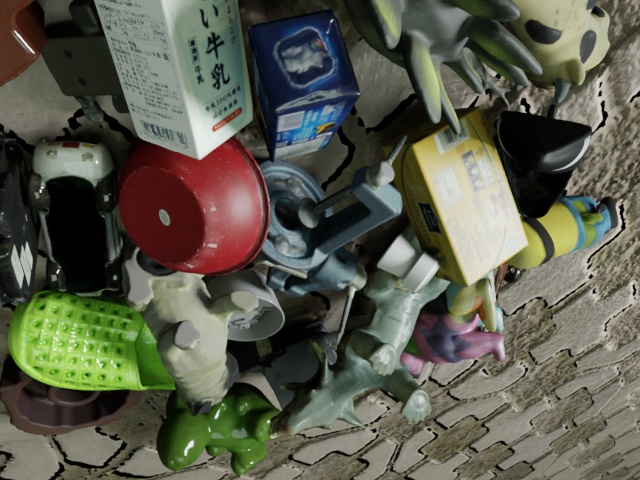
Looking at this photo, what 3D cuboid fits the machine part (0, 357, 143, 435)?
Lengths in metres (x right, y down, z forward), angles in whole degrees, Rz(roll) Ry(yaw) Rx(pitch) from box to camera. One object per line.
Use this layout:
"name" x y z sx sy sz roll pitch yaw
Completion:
"machine part" -0.323 0.186 0.707 0.179 0.056 0.179 -13 137 -12

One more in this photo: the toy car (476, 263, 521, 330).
"toy car" 0.252 0.100 0.866 0.089 0.053 0.202 0 135 -19

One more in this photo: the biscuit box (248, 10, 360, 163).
"biscuit box" -0.020 -0.112 0.433 0.059 0.062 0.203 -16 -179 -6

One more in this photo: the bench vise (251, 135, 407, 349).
"bench vise" 0.001 -0.010 0.565 0.223 0.129 0.241 40 139 -21

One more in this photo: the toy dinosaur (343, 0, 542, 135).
"toy dinosaur" 0.070 -0.176 0.393 0.105 0.198 0.471 -34 171 28

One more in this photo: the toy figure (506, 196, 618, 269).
"toy figure" 0.331 -0.015 0.751 0.180 0.089 0.082 -8 130 -12

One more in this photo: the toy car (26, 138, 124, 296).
"toy car" -0.238 -0.013 0.536 0.073 0.056 0.201 0 137 -16

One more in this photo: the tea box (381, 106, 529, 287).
"tea box" 0.148 -0.047 0.585 0.098 0.068 0.169 -29 109 -17

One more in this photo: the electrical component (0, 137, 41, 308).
"electrical component" -0.285 -0.008 0.463 0.058 0.134 0.114 -5 135 -16

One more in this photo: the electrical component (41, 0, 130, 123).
"electrical component" -0.175 -0.147 0.435 0.078 0.045 0.102 -1 138 16

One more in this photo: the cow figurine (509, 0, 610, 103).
"cow figurine" 0.206 -0.211 0.483 0.194 0.086 0.127 22 104 -40

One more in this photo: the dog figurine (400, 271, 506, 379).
"dog figurine" 0.152 0.120 0.786 0.219 0.108 0.191 -12 118 19

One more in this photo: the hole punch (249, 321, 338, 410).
"hole punch" -0.028 0.181 0.819 0.142 0.092 0.115 -21 112 1

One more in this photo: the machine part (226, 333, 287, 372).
"machine part" -0.110 0.153 0.757 0.139 0.084 0.039 -34 162 25

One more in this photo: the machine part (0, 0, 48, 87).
"machine part" -0.294 -0.171 0.326 0.201 0.087 0.201 -29 139 8

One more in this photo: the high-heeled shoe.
"high-heeled shoe" 0.221 -0.059 0.561 0.249 0.086 0.145 -36 136 -55

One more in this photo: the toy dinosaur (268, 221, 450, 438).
"toy dinosaur" 0.082 0.093 0.707 0.131 0.192 0.405 34 75 -24

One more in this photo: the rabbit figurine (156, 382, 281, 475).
"rabbit figurine" -0.161 0.261 0.781 0.170 0.159 0.121 -3 136 -48

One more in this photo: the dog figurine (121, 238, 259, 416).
"dog figurine" -0.165 0.099 0.624 0.121 0.172 0.190 -18 149 -32

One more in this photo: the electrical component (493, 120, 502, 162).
"electrical component" 0.225 -0.108 0.659 0.063 0.021 0.094 -41 136 20
